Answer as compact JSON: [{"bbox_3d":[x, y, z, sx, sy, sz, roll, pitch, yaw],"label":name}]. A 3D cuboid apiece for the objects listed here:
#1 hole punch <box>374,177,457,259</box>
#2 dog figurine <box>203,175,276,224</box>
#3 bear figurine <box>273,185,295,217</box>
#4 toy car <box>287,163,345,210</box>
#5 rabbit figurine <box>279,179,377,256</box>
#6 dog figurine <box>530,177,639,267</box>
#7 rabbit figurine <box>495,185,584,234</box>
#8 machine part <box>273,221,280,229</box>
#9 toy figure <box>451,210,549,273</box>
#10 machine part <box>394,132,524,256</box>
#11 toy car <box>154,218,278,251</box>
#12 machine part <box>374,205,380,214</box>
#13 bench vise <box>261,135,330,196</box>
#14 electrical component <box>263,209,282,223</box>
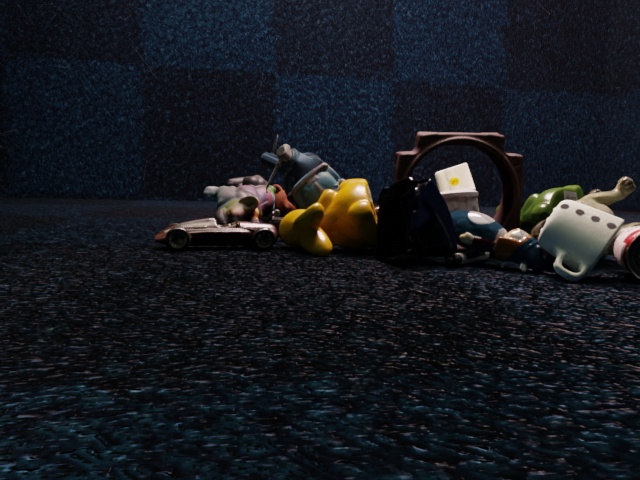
[{"bbox_3d":[0.141,-0.028,0.793,0.092,0.115,0.142,6,-8,-12],"label":"hole punch"},{"bbox_3d":[-0.147,-0.066,1.132,0.191,0.108,0.219,-20,20,-26],"label":"dog figurine"},{"bbox_3d":[-0.033,-0.089,1.356,0.196,0.120,0.132,0,10,2],"label":"bear figurine"},{"bbox_3d":[0.009,-0.071,1.076,0.103,0.109,0.161,48,-8,22],"label":"toy car"},{"bbox_3d":[0.010,-0.022,0.897,0.173,0.121,0.162,-11,13,13],"label":"rabbit figurine"},{"bbox_3d":[0.387,-0.004,0.835,0.191,0.121,0.172,-18,-26,-12],"label":"dog figurine"},{"bbox_3d":[0.433,-0.030,1.097,0.159,0.121,0.170,-9,-8,-26],"label":"rabbit figurine"},{"bbox_3d":[-0.045,-0.020,1.086,0.084,0.039,0.139,8,1,-27],"label":"machine part"},{"bbox_3d":[0.250,0.001,0.763,0.155,0.057,0.064,24,61,39],"label":"toy figure"},{"bbox_3d":[0.223,-0.076,0.885,0.201,0.201,0.087,2,8,5],"label":"machine part"},{"bbox_3d":[-0.170,-0.010,0.893,0.202,0.053,0.089,1,9,-16],"label":"toy car"},{"bbox_3d":[0.137,-0.045,1.029,0.179,0.056,0.179,-17,5,1],"label":"machine part"},{"bbox_3d":[-0.063,-0.157,1.225,0.241,0.128,0.223,30,7,41],"label":"bench vise"},{"bbox_3d":[-0.111,-0.050,1.300,0.078,0.045,0.102,2,6,15],"label":"electrical component"}]
